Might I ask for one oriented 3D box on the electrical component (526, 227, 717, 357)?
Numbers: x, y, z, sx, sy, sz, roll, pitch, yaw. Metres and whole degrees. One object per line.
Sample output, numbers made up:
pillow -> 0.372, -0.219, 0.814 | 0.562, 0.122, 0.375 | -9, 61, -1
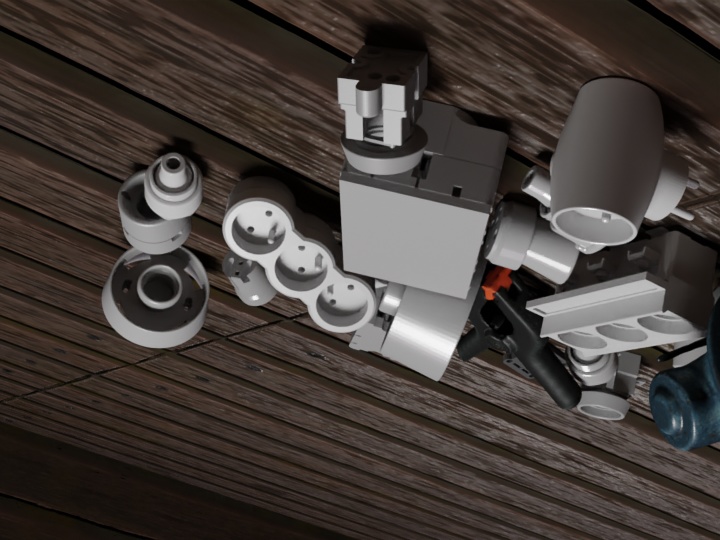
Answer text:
electrical component -> 0.186, 0.017, 0.743 | 0.079, 0.063, 0.121 | 24, 159, -23

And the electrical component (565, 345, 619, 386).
electrical component -> 0.195, 0.071, 0.914 | 0.043, 0.043, 0.062 | 6, 158, 24

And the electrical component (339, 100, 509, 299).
electrical component -> 0.038, -0.043, 0.688 | 0.089, 0.061, 0.150 | 13, 160, 5

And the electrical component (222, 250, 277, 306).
electrical component -> -0.098, 0.004, 0.957 | 0.040, 0.040, 0.046 | 6, 153, 23

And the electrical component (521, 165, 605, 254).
electrical component -> 0.129, -0.042, 0.655 | 0.062, 0.048, 0.048 | 27, 158, -13

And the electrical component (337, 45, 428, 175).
electrical component -> 0.013, -0.086, 0.583 | 0.048, 0.066, 0.055 | 10, 127, 16

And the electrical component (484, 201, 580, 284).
electrical component -> 0.116, -0.019, 0.723 | 0.055, 0.045, 0.045 | 17, 161, -3

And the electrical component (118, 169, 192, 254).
electrical component -> -0.161, -0.047, 0.842 | 0.055, 0.055, 0.047 | 14, 157, 3

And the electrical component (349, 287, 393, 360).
electrical component -> 0.026, 0.037, 0.927 | 0.050, 0.055, 0.089 | 16, 161, -3

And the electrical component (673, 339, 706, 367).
electrical component -> 0.264, 0.076, 0.836 | 0.040, 0.078, 0.040 | 7, 173, 1

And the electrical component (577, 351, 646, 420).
electrical component -> 0.220, 0.101, 0.960 | 0.066, 0.055, 0.048 | 16, 161, -1

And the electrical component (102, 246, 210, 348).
electrical component -> -0.187, 0.023, 0.992 | 0.099, 0.099, 0.064 | 18, 154, -9

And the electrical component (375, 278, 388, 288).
electrical component -> 0.000, 0.000, 0.870 | 0.044, 0.044, 0.065 | 29, 152, -35

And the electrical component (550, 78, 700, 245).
electrical component -> 0.145, -0.050, 0.567 | 0.079, 0.077, 0.044 | 21, 160, -16

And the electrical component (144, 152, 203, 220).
electrical component -> -0.136, -0.065, 0.787 | 0.043, 0.043, 0.062 | 16, 159, -3

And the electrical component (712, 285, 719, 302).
electrical component -> 0.270, 0.037, 0.770 | 0.040, 0.040, 0.078 | 7, 159, 22

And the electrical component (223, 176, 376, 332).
electrical component -> -0.044, -0.019, 0.818 | 0.052, 0.073, 0.138 | -39, 114, 19

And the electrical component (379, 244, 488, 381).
electrical component -> 0.049, 0.021, 0.800 | 0.060, 0.108, 0.108 | 21, 161, 1
